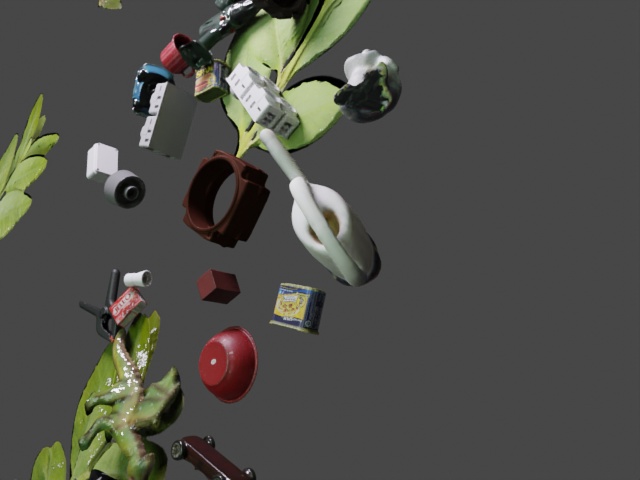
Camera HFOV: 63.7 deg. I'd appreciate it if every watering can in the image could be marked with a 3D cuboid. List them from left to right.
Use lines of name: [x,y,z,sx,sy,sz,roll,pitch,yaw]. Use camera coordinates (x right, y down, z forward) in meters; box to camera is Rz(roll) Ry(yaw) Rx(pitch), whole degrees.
watering can: [0.003,-0.046,0.924,0.104,0.220,0.355,-33,54,6]

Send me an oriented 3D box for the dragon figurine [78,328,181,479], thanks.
dragon figurine: [-0.431,0.373,1.233,0.242,0.120,0.420,-16,53,16]

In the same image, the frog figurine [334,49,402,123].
frog figurine: [0.096,-0.308,1.029,0.135,0.122,0.163,-52,14,25]
